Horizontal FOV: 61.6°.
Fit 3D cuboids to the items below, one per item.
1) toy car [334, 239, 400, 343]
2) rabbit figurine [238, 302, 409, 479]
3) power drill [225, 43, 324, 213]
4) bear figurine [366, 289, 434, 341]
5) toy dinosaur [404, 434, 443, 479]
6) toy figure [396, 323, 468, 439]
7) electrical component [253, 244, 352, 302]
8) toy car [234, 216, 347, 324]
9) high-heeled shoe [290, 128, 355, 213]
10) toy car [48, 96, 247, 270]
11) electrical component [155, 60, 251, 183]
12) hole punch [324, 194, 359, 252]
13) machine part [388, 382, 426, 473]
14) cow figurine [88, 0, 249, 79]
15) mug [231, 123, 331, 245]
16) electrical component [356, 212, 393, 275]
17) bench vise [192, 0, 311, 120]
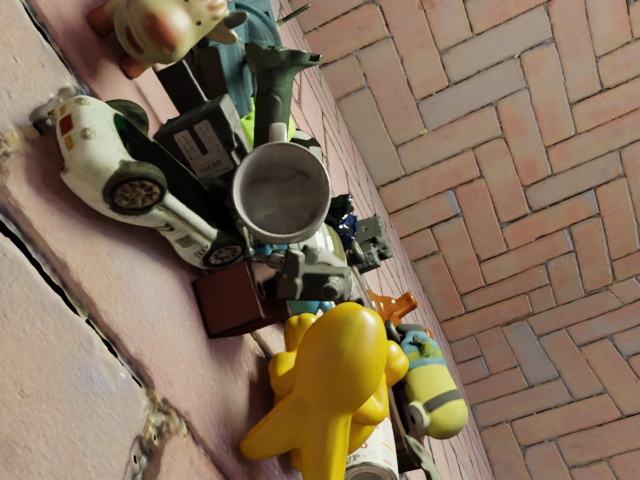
[{"bbox_3d":[0.049,0.092,0.813,0.053,0.089,0.202,-65,132,-80],"label":"toy car"},{"bbox_3d":[0.002,0.117,0.441,0.162,0.122,0.173,-54,169,-33],"label":"rabbit figurine"},{"bbox_3d":[-0.053,-0.127,0.650,0.232,0.086,0.207,-42,149,-70],"label":"power drill"},{"bbox_3d":[0.114,0.132,0.946,0.195,0.132,0.120,61,8,-55],"label":"bear figurine"},{"bbox_3d":[0.134,0.432,0.534,0.198,0.105,0.471,40,34,-49],"label":"toy dinosaur"},{"bbox_3d":[0.164,0.213,0.824,0.082,0.089,0.180,44,28,-44],"label":"toy figure"},{"bbox_3d":[-0.012,0.028,0.468,0.102,0.078,0.045,-12,101,-76],"label":"electrical component"},{"bbox_3d":[-0.025,0.020,0.595,0.161,0.103,0.109,53,17,-56],"label":"toy car"},{"bbox_3d":[-0.045,-0.098,0.893,0.145,0.086,0.249,-23,63,-43],"label":"high-heeled shoe"},{"bbox_3d":[-0.116,-0.033,0.406,0.073,0.056,0.201,66,9,27],"label":"toy car"},{"bbox_3d":[-0.112,-0.106,0.507,0.048,0.075,0.119,-91,159,-61],"label":"electrical component"},{"bbox_3d":[-0.001,-0.002,0.728,0.142,0.116,0.092,-71,146,-72],"label":"hole punch"},{"bbox_3d":[0.111,0.273,0.835,0.179,0.056,0.179,-23,90,-77],"label":"machine part"},{"bbox_3d":[-0.133,-0.206,0.480,0.085,0.127,0.195,55,14,-34],"label":"cow figurine"},{"bbox_3d":[-0.037,-0.042,0.484,0.107,0.081,0.109,105,-26,-77],"label":"mug"},{"bbox_3d":[0.076,0.013,1.024,0.058,0.115,0.134,59,12,-23],"label":"electrical component"},{"bbox_3d":[-0.110,-0.280,0.689,0.241,0.129,0.223,-57,133,-55],"label":"bench vise"}]
